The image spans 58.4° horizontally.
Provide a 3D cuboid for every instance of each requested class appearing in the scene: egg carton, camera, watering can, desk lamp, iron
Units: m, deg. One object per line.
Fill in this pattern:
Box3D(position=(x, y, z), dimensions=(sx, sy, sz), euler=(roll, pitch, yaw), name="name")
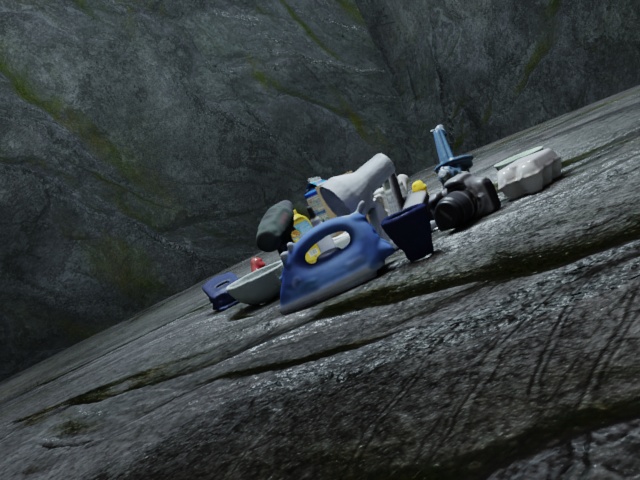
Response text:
Box3D(position=(0.456, -0.144, 1.246), dimensions=(0.151, 0.069, 0.107), euler=(-29, 6, -41), name="egg carton")
Box3D(position=(0.283, -0.078, 1.213), dimensions=(0.142, 0.101, 0.137), euler=(-20, 7, 46), name="camera")
Box3D(position=(0.216, -0.149, 1.765), dimensions=(0.100, 0.194, 0.173), euler=(-22, 6, 28), name="watering can")
Box3D(position=(0.128, -0.078, 1.315), dimensions=(0.203, 0.213, 0.117), euler=(-26, 5, -15), name="desk lamp")
Box3D(position=(0.011, 0.033, 1.130), dimensions=(0.258, 0.141, 0.118), euler=(-25, 5, 2), name="iron")

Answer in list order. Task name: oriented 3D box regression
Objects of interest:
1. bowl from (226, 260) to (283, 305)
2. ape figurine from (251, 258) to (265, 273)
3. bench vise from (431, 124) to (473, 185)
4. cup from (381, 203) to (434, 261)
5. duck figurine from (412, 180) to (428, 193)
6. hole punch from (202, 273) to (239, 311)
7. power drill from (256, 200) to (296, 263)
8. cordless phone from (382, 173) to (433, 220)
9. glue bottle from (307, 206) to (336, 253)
Box3D(position=(-0.142, 0.115, 1.419), dimensions=(0.167, 0.075, 0.167), euler=(-25, 5, 3), name="bowl")
Box3D(position=(-0.177, 0.095, 1.718), dimensions=(0.076, 0.092, 0.078), euler=(-25, 5, 0), name="ape figurine")
Box3D(position=(0.393, -0.240, 1.706), dimensions=(0.121, 0.220, 0.207), euler=(-24, 5, 13), name="bench vise")
Box3D(position=(0.166, -0.009, 1.082), dimensions=(0.092, 0.095, 0.117), euler=(-27, 5, -24), name="cup")
Box3D(position=(0.327, -0.150, 1.868), dimensions=(0.077, 0.086, 0.105), euler=(-21, 6, 37), name="duck figurine")
Box3D(position=(-0.271, 0.145, 1.650), dimensions=(0.109, 0.091, 0.101), euler=(-27, 5, -24), name="hole punch")
Box3D(position=(-0.069, 0.018, 1.298), dimensions=(0.075, 0.208, 0.230), euler=(-24, 5, 15), name="power drill")
Box3D(position=(0.210, -0.114, 1.462), dimensions=(0.094, 0.185, 0.147), euler=(-27, 5, -25), name="cordless phone")
Box3D(position=(0.011, 0.004, 1.252), dimensions=(0.037, 0.173, 0.078), euler=(-25, 5, 2), name="glue bottle")
